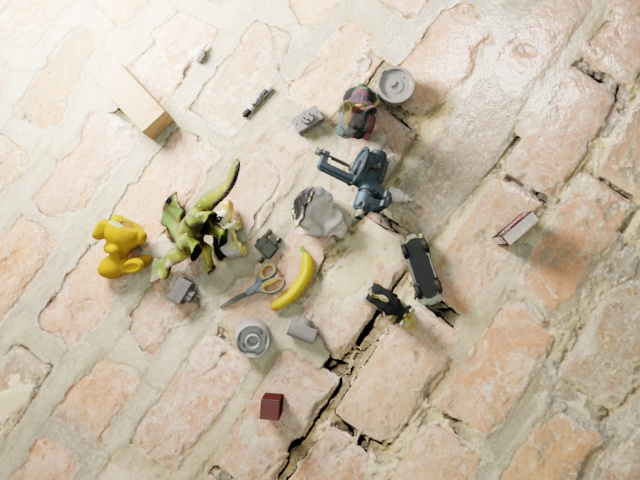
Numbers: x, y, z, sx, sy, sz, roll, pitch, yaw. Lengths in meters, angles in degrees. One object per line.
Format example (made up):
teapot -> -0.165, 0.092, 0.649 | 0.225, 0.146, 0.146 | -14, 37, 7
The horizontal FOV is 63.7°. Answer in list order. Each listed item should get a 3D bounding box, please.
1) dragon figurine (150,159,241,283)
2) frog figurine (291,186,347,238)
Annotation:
dragon figurine -> -0.359, -0.058, 1.403 | 0.245, 0.409, 0.121 | 26, 5, 32
frog figurine -> 0.004, -0.072, 1.439 | 0.158, 0.139, 0.122 | 23, -12, -32
